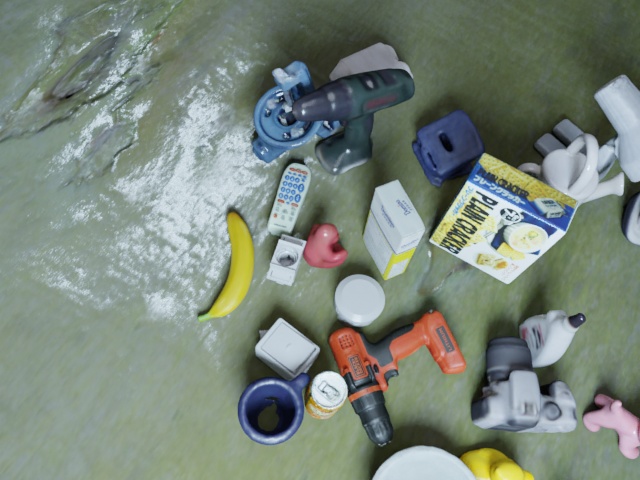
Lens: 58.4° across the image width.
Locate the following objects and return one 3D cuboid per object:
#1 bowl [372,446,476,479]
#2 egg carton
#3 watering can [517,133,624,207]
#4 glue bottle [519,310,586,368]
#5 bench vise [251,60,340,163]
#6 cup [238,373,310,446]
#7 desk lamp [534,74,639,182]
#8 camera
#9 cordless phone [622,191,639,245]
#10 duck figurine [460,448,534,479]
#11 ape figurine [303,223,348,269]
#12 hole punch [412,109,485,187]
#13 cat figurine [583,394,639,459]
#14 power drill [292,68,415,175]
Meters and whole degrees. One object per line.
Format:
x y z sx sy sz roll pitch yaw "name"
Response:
0.141 0.377 0.797 0.167 0.075 0.167 2 65 -5 "bowl"
0.099 -0.317 1.113 0.150 0.069 0.107 -30 72 -18 "egg carton"
0.431 -0.108 0.985 0.173 0.194 0.101 -8 66 -10 "watering can"
0.358 0.141 0.875 0.037 0.173 0.078 -5 66 -8 "glue bottle"
-0.032 -0.248 0.983 0.121 0.220 0.208 34 67 10 "bench vise"
-0.062 0.241 0.825 0.091 0.095 0.118 43 68 13 "cup"
0.521 -0.178 1.017 0.118 0.213 0.203 -37 74 -20 "desk lamp"
0.310 0.219 0.874 0.143 0.101 0.137 5 65 -4 "camera"
0.630 -0.058 0.990 0.147 0.185 0.094 6 65 -3 "cordless phone"
0.254 0.338 0.821 0.104 0.086 0.077 14 65 0 "duck figurine"
0.009 0.003 0.944 0.076 0.092 0.077 -19 69 -14 "ape figurine"
0.234 -0.169 1.048 0.101 0.091 0.108 -18 69 -14 "hole punch"
0.483 0.280 0.856 0.127 0.118 0.067 34 67 10 "cat figurine"
0.049 -0.203 0.978 0.230 0.208 0.075 -28 71 -17 "power drill"
